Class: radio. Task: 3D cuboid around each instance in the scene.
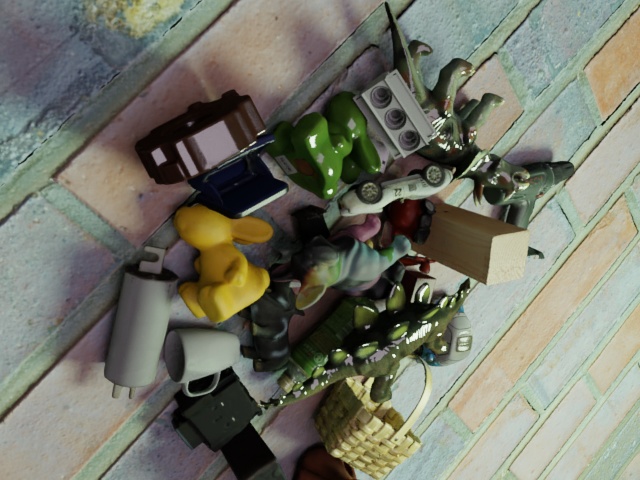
[{"bbox_3d":[-0.097,0.449,0.971,0.073,0.131,0.229,-31,120,-20],"label":"radio"}]

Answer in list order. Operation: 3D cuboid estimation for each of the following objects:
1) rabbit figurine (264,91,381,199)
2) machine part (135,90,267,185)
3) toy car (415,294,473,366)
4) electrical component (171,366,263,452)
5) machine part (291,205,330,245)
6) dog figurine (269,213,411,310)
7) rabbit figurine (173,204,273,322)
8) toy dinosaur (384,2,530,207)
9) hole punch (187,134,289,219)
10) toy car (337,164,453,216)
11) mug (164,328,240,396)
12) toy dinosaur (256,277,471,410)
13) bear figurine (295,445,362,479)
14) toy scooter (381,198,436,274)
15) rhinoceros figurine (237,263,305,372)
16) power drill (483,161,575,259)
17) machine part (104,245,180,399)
[{"bbox_3d":[0.028,-0.158,0.846,0.159,0.121,0.170,47,62,-18],"label":"rabbit figurine"},{"bbox_3d":[-0.161,-0.139,0.717,0.179,0.180,0.056,-34,119,-16],"label":"machine part"},{"bbox_3d":[0.269,0.200,1.117,0.109,0.103,0.161,1,108,-31],"label":"toy car"},{"bbox_3d":[-0.181,0.289,0.913,0.134,0.058,0.114,-37,119,-15],"label":"electrical component"},{"bbox_3d":[-0.002,-0.003,0.925,0.084,0.039,0.138,-30,133,-9],"label":"machine part"},{"bbox_3d":[0.029,0.054,0.878,0.219,0.109,0.191,-25,143,-27],"label":"dog figurine"},{"bbox_3d":[-0.148,0.018,0.812,0.162,0.122,0.173,-30,100,-21],"label":"rabbit figurine"},{"bbox_3d":[0.201,-0.207,0.938,0.404,0.131,0.192,30,90,-28],"label":"toy dinosaur"},{"bbox_3d":[-0.122,-0.099,0.769,0.142,0.116,0.092,-36,127,-31],"label":"hole punch"},{"bbox_3d":[0.126,-0.082,0.897,0.202,0.073,0.056,-15,92,-14],"label":"toy car"},{"bbox_3d":[-0.183,0.190,0.860,0.107,0.081,0.109,-4,85,-37],"label":"mug"},{"bbox_3d":[0.101,0.180,0.926,0.471,0.105,0.198,-32,140,-22],"label":"toy dinosaur"},{"bbox_3d":[0.039,0.487,1.024,0.120,0.196,0.131,-1,108,-33],"label":"bear figurine"},{"bbox_3d":[0.163,-0.005,0.966,0.075,0.135,0.183,11,100,-32],"label":"toy scooter"},{"bbox_3d":[-0.077,0.134,0.911,0.112,0.073,0.190,-4,109,-28],"label":"rhinoceros figurine"},{"bbox_3d":[0.449,-0.061,1.146,0.232,0.086,0.207,-8,114,-26],"label":"power drill"},{"bbox_3d":[-0.266,0.126,0.797,0.079,0.079,0.243,10,100,-32],"label":"machine part"}]
